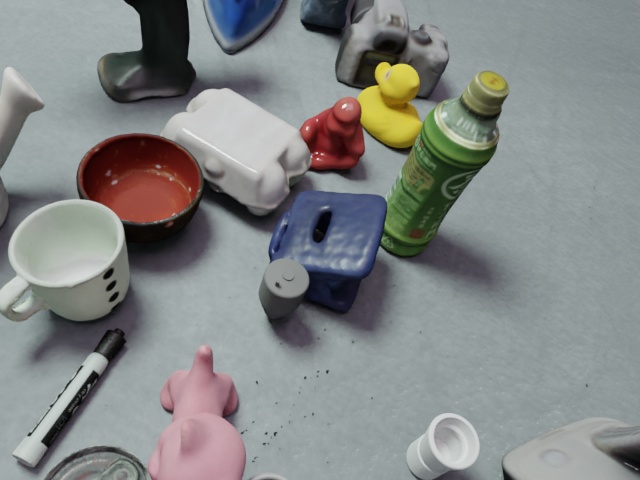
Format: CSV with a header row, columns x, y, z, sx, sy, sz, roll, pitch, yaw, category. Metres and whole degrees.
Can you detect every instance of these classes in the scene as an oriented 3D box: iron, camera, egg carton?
x,y,z,sx,sy,sz,roll,pitch,yaw,category
-0.093,-0.384,0.764,0.119,0.141,0.258,11,54,-10,iron
0.097,-0.282,0.779,0.143,0.100,0.136,7,54,-13,camera
-0.089,-0.094,0.608,0.150,0.069,0.107,31,53,5,egg carton

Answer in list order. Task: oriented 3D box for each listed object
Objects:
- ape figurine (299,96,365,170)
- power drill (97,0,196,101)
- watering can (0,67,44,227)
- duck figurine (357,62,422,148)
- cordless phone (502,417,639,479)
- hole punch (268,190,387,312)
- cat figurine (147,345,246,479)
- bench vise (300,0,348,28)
x,y,z,sx,sy,sz,roll,pitch,yaw,category
0.020,-0.124,0.650,0.077,0.092,0.076,35,53,8,ape figurine
-0.187,-0.249,0.597,0.230,0.208,0.075,-16,62,-26,power drill
-0.312,-0.086,0.452,0.101,0.194,0.173,30,53,4,watering can
0.097,-0.174,0.714,0.078,0.086,0.104,-23,66,-30,duck figurine
0.249,0.175,0.455,0.148,0.185,0.094,-14,61,-25,cordless phone
0.005,0.002,0.557,0.101,0.091,0.109,20,52,-3,hole punch
-0.087,0.140,0.414,0.067,0.117,0.127,6,55,-14,cat figurine
0.034,-0.418,0.779,0.122,0.219,0.207,-11,60,-24,bench vise
